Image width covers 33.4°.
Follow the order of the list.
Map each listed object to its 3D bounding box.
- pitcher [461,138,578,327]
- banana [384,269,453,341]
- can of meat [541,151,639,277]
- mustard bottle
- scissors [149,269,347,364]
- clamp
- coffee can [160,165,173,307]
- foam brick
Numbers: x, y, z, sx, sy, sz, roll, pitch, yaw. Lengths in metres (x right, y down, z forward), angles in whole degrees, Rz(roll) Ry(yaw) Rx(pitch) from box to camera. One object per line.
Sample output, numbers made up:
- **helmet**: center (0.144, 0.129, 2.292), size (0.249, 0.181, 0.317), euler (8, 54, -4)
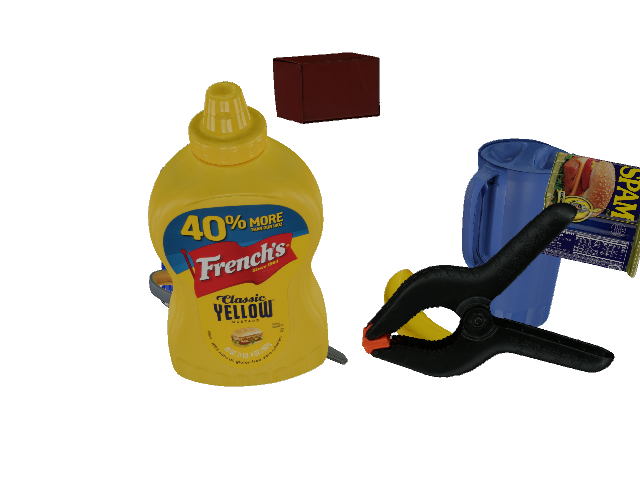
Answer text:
- **pitcher**: center (0.257, -0.004, 1.423), size (0.149, 0.243, 0.145), euler (5, 24, 4)
- **banana**: center (0.110, 0.085, 1.214), size (0.069, 0.037, 0.198), euler (6, 24, -24)
- **can of meat**: center (0.229, -0.025, 0.891), size (0.084, 0.057, 0.102), euler (13, 45, 15)
- **mustard bottle**: center (-0.046, -0.002, 0.599), size (0.096, 0.192, 0.058), euler (-3, 39, -1)
- **scissors**: center (-0.050, 0.054, 0.900), size (0.202, 0.016, 0.096), euler (16, 26, 22)
- **clamp**: center (0.117, 0.058, 0.739), size (0.171, 0.120, 0.039), euler (-23, 3, 12)
- **coffee can**: center (-0.116, -0.005, 1.114), size (0.103, 0.140, 0.103), euler (2, 16, -1)
- **foam brick**: center (0.006, -0.130, 0.909), size (0.078, 0.051, 0.053), euler (-9, 18, -27)
